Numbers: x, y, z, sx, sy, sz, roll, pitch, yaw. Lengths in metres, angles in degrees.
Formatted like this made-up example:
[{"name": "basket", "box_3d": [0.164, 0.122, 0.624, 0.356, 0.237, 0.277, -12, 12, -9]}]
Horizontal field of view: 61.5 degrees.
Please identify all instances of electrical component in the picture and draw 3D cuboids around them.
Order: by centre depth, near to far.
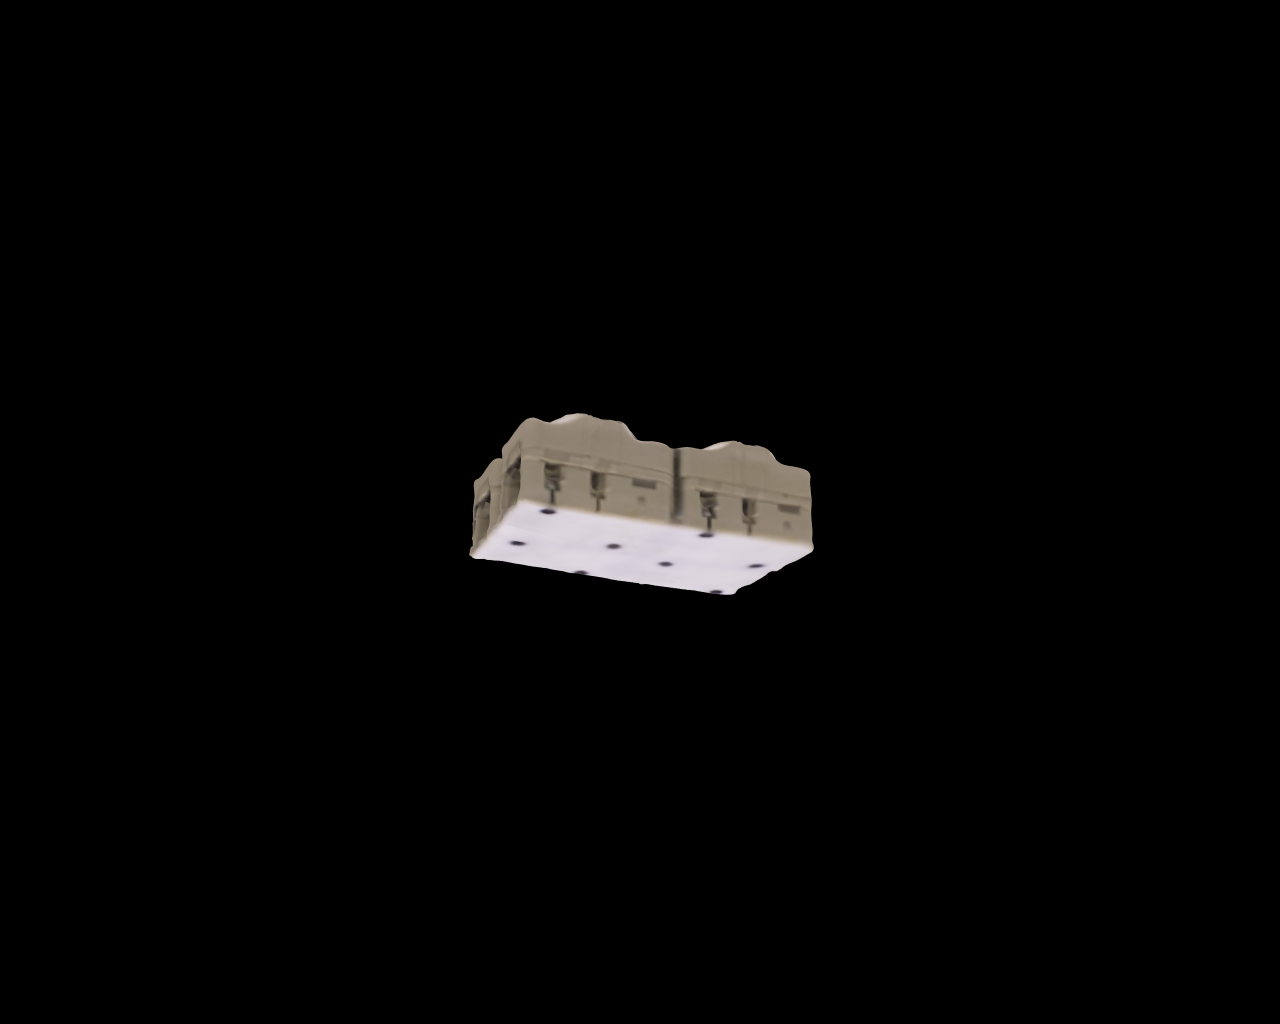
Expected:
[{"name": "electrical component", "box_3d": [0.001, -0.003, 0.650, 0.186, 0.060, 0.105, 9, -23, -22]}]
